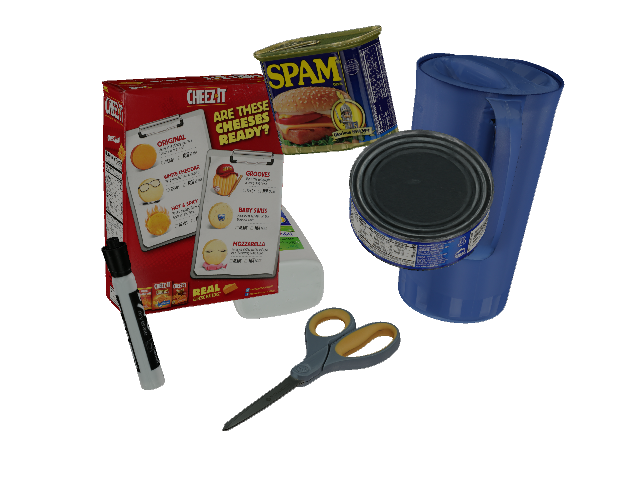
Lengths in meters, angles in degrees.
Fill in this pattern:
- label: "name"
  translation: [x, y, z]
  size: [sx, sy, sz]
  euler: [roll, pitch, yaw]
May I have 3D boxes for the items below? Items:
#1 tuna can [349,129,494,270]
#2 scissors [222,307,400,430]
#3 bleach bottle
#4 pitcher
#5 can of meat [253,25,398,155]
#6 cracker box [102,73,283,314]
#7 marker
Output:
- label: "tuna can"
  translation: [0.060, -0.024, 0.642]
  size: [0.086, 0.086, 0.034]
  euler: [0, -37, 0]
- label: "scissors"
  translation: [-0.021, 0.107, 0.947]
  size: [0.201, 0.016, 0.096]
  euler: [-19, 34, -29]
- label: "bleach bottle"
  translation: [-0.077, -0.005, 1.212]
  size: [0.102, 0.068, 0.251]
  euler: [-7, 29, -16]
- label: "pitcher"
  translation: [0.141, -0.044, 0.996]
  size: [0.145, 0.243, 0.148]
  euler: [24, 30, 34]
- label: "can of meat"
  translation: [0.006, -0.115, 0.831]
  size: [0.102, 0.084, 0.057]
  euler: [-1, 21, 36]
- label: "cracker box"
  translation: [-0.121, -0.047, 1.016]
  size: [0.163, 0.214, 0.072]
  euler: [-8, 20, -30]
- label: "marker"
  translation: [-0.141, 0.055, 0.802]
  size: [0.020, 0.121, 0.020]
  euler: [-11, 18, 3]
